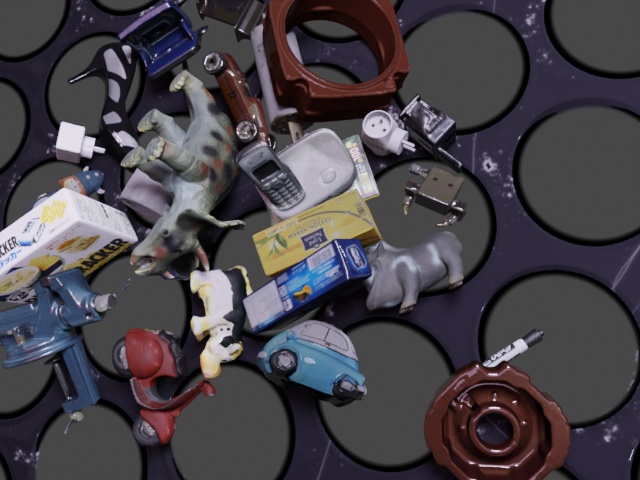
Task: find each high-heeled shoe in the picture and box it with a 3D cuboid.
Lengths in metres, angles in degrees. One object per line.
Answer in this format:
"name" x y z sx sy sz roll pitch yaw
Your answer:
"high-heeled shoe" -0.333 -0.234 0.956 0.145 0.086 0.248 -35 90 -26

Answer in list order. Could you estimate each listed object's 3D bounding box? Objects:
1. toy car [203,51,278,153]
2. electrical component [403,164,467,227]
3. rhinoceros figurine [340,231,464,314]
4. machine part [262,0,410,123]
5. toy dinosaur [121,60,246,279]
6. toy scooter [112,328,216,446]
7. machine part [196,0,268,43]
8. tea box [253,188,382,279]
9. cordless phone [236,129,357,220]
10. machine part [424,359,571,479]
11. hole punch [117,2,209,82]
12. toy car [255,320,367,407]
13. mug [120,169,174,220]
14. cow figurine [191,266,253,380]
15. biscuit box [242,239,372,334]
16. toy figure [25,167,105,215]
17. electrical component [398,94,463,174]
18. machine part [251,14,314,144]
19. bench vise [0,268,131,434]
"toy car" -0.124 -0.221 0.875 0.053 0.089 0.202 -30 72 10
"electrical component" 0.170 -0.064 0.798 0.102 0.045 0.078 20 56 14
"rhinoceros figurine" 0.115 0.046 0.772 0.190 0.073 0.112 -21 76 9
"machine part" 0.023 -0.287 0.814 0.201 0.087 0.201 -9 76 -14
"toy dinosaur" -0.187 -0.130 0.844 0.131 0.192 0.405 -23 40 33
"toy scooter" -0.235 0.212 0.826 0.135 0.075 0.184 -21 76 6
"machine part" -0.156 -0.399 0.946 0.139 0.039 0.084 26 91 15
"tea box" -0.002 -0.002 0.798 0.170 0.098 0.068 -26 73 9
"cordless phone" -0.036 -0.114 0.768 0.147 0.184 0.089 -32 67 6
"machine part" 0.227 0.245 0.705 0.179 0.056 0.179 0 88 11
"hole punch" -0.270 -0.345 0.916 0.142 0.092 0.116 -33 30 9
"toy car" -0.005 0.167 0.766 0.162 0.109 0.103 16 66 8
"mug" -0.261 -0.093 0.890 0.110 0.080 0.107 15 75 22
"cow figurine" -0.147 0.125 0.824 0.098 0.068 0.167 -6 78 -11
"biscuit box" -0.021 0.068 0.765 0.203 0.063 0.059 -33 70 34
"toy figure" -0.448 -0.070 0.945 0.154 0.058 0.064 -39 112 2
"electrical component" 0.175 -0.154 0.796 0.119 0.074 0.048 42 91 22
"machine part" -0.061 -0.263 0.873 0.079 0.079 0.243 -16 77 10
"bench vise" -0.405 0.173 0.858 0.224 0.129 0.240 -16 96 0
